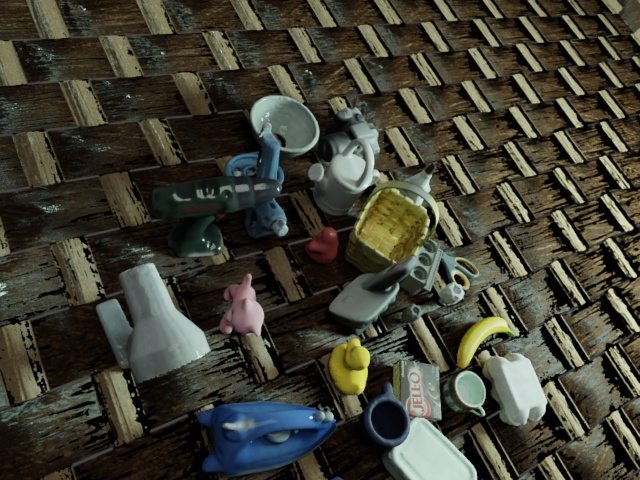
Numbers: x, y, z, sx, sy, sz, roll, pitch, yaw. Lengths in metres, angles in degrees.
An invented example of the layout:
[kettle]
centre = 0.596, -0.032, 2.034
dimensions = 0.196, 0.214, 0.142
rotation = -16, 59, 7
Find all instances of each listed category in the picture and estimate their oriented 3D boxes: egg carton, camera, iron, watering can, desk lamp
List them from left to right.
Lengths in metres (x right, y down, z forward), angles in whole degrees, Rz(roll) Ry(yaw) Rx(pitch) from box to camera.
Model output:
[desk lamp]
centre = -0.276, 0.141, 0.917
dimensions = 0.118, 0.213, 0.203
rotation = -21, 71, -33
[iron]
centre = -0.065, 0.312, 0.956
dimensions = 0.259, 0.141, 0.118
rotation = 0, 61, -25
[camera]
centre = 0.062, -0.248, 1.382
dimensions = 0.137, 0.100, 0.143
rotation = -18, 70, -32
[watering can]
centre = 0.057, -0.141, 1.256
dimensions = 0.173, 0.194, 0.101
rotation = -30, 76, -35
[egg carton]
centre = 0.414, 0.317, 1.220
dimensions = 0.107, 0.069, 0.150
rotation = -5, 63, -27

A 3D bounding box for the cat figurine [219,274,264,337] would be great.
[cat figurine]
centre = -0.138, 0.124, 1.051
dimensions = 0.067, 0.117, 0.128
rotation = 11, 57, -18

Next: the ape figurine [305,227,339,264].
[ape figurine]
centre = 0.011, 0.004, 1.210
dimensions = 0.078, 0.092, 0.076
rotation = -12, 66, -30

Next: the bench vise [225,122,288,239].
[bench vise]
centre = -0.103, -0.119, 1.152
dimensions = 0.207, 0.219, 0.122
rotation = 47, 53, 8

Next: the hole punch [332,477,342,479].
[hole punch]
centre = 0.013, 0.452, 0.938
dimensions = 0.109, 0.091, 0.101
rotation = -22, 71, -33

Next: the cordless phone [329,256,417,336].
[cordless phone]
centre = 0.110, 0.100, 1.139
dimensions = 0.094, 0.185, 0.148
rotation = 43, 53, 5

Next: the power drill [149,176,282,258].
[power drill]
centre = -0.205, -0.048, 1.069
dimensions = 0.230, 0.208, 0.075
rotation = -4, 63, -27

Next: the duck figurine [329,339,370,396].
[duck figurine]
centre = 0.066, 0.240, 1.096
dimensions = 0.078, 0.086, 0.104
rotation = 2, 60, -23

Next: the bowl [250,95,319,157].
[bowl]
centre = -0.090, -0.250, 1.329
dimensions = 0.168, 0.074, 0.167
rotation = 12, 57, -18

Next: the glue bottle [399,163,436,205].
[glue bottle]
centre = 0.223, -0.123, 1.335
dimensions = 0.037, 0.173, 0.078
rotation = -22, 72, -33

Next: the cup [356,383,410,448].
[cup]
centre = 0.106, 0.329, 1.054
dimensions = 0.092, 0.095, 0.118
rotation = 16, 55, -15
